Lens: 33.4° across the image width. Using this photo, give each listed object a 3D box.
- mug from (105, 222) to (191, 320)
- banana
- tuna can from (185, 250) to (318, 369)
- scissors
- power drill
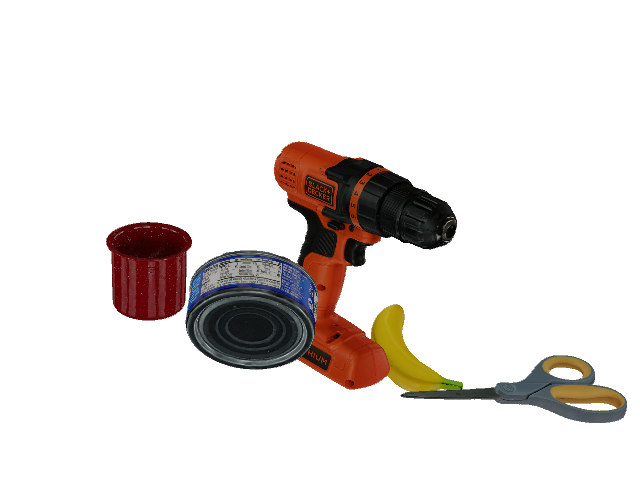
[{"bbox_3d":[-0.198,0.031,1.192,0.093,0.081,0.117,-19,35,-39],"label":"mug"},{"bbox_3d":[0.094,0.127,1.233,0.069,0.037,0.198,7,23,-21],"label":"banana"},{"bbox_3d":[-0.044,0.047,0.696,0.086,0.033,0.086,2,-43,1],"label":"tuna can"},{"bbox_3d":[0.170,0.125,0.948,0.201,0.016,0.096,8,27,-1],"label":"scissors"},{"bbox_3d":[0.029,0.025,0.887,0.057,0.188,0.185,-14,29,-41],"label":"power drill"}]
